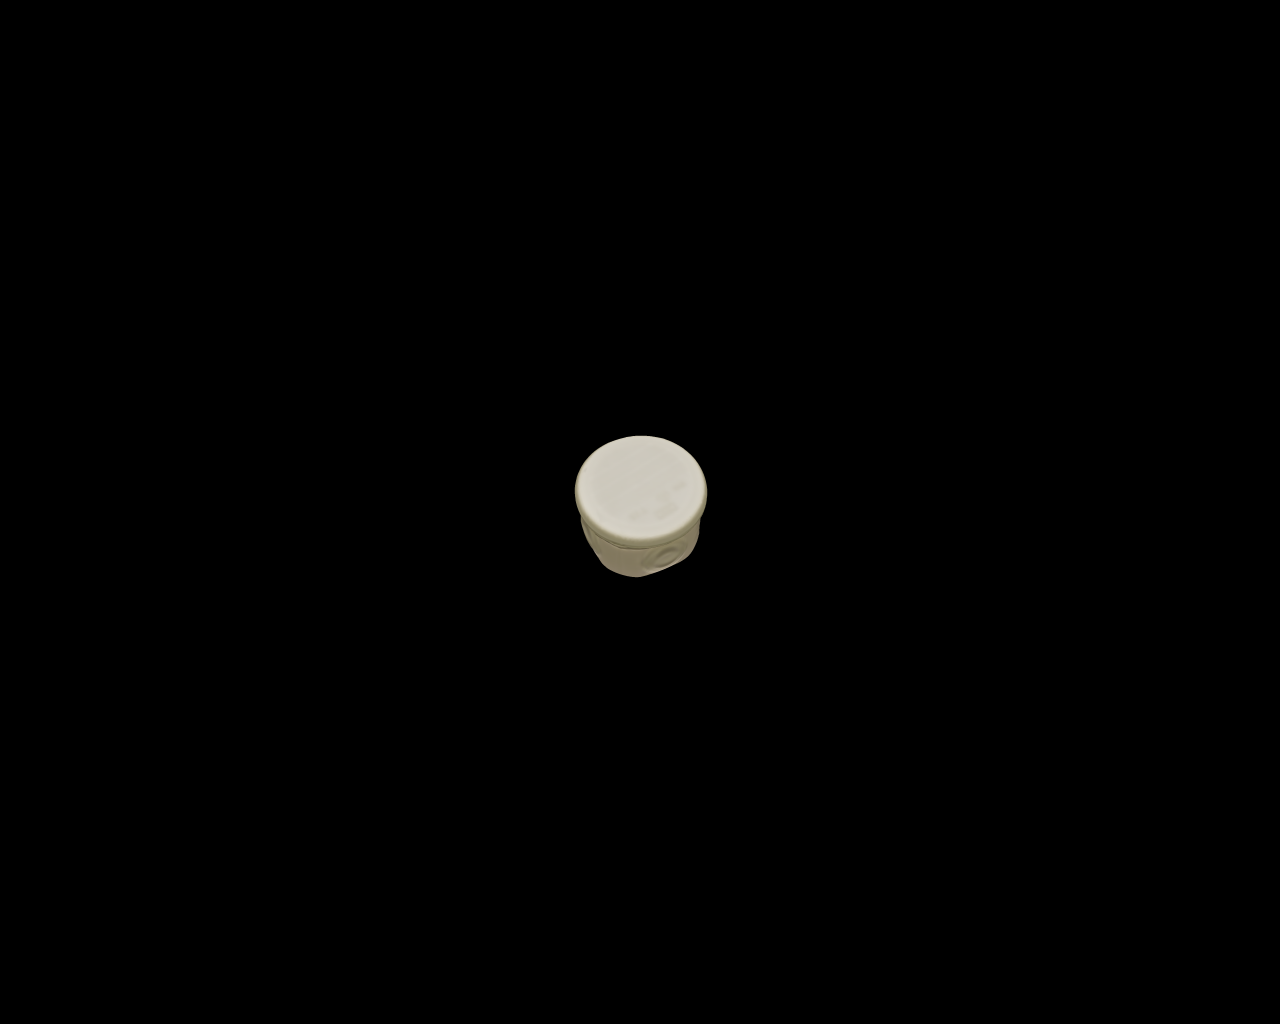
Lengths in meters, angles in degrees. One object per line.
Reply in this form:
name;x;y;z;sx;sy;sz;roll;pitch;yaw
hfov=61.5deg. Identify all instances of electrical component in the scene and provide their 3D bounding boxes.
electrical component;0.001;-0.003;0.650;0.080;0.080;0.050;0;-34;0
